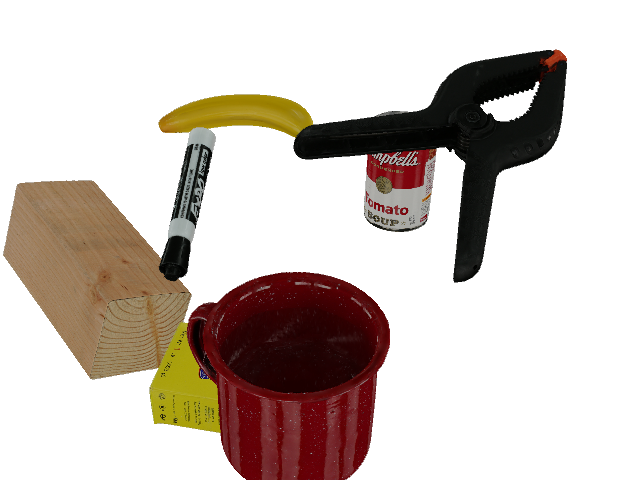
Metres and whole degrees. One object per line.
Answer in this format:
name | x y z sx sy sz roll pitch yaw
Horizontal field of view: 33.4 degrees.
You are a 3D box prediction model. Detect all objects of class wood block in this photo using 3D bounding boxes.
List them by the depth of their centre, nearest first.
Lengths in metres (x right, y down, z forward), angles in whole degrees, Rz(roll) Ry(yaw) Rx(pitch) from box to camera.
wood block | -0.223 0.032 1.046 0.090 0.091 0.206 -5 36 -40

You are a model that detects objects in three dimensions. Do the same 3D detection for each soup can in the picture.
soup can | 0.078 -0.068 1.060 0.068 0.102 0.068 2 33 -1

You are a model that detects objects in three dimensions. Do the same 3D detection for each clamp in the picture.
clamp | 0.109 -0.067 0.755 0.209 0.165 0.036 -31 -30 -21

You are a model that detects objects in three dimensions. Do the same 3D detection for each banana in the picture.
banana | -0.089 -0.144 1.244 0.198 0.037 0.069 8 41 17

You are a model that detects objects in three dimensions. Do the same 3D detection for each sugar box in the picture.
sugar box | -0.044 0.121 0.888 0.176 0.048 0.093 5 35 8

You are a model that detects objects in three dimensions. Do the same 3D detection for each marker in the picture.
marker | -0.090 -0.025 0.725 0.020 0.121 0.020 5 -34 3

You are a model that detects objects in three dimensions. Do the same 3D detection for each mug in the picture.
mug | -0.023 0.072 0.558 0.117 0.081 0.093 22 43 24
